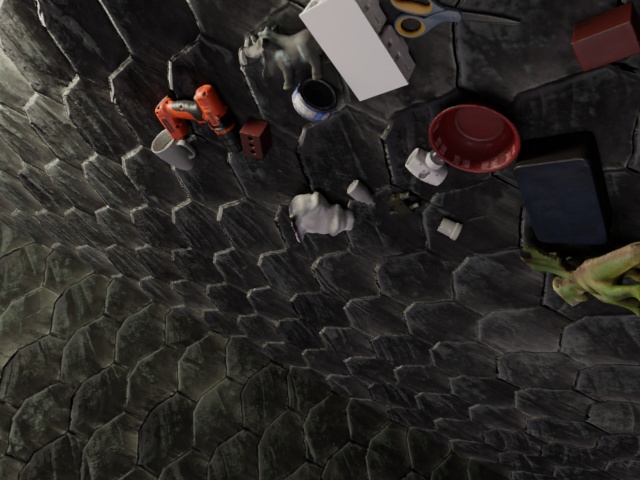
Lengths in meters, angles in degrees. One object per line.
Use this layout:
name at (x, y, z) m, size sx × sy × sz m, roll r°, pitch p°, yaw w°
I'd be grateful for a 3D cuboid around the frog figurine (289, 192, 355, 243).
frog figurine at (0.004, -0.067, 1.323) m, size 0.159 × 0.125 × 0.134 m, roll -16°, pitch 131°, yaw -1°

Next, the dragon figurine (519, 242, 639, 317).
dragon figurine at (0.525, 0.060, 1.040) m, size 0.243 × 0.124 × 0.404 m, roll 10°, pitch 161°, yaw 34°
